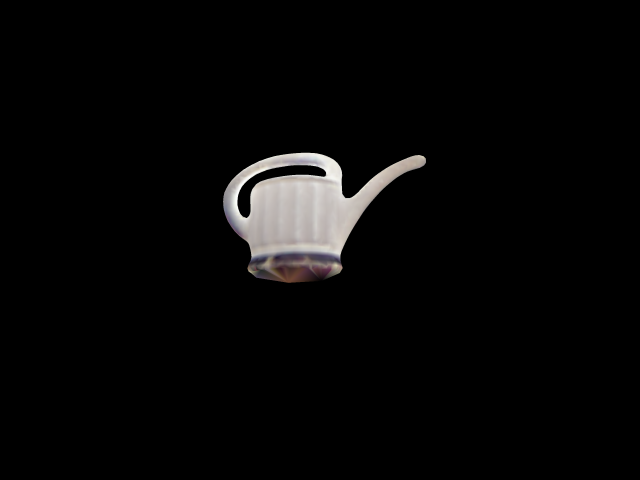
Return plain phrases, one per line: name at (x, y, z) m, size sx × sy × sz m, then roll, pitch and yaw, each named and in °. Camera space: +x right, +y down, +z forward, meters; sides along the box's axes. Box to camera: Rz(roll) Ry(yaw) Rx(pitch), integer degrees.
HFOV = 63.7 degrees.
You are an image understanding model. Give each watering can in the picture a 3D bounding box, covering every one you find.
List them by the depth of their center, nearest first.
watering can at (0.003, -0.043, 0.850) m, size 0.347 × 0.227 × 0.103 m, roll -3°, pitch -16°, yaw 11°
